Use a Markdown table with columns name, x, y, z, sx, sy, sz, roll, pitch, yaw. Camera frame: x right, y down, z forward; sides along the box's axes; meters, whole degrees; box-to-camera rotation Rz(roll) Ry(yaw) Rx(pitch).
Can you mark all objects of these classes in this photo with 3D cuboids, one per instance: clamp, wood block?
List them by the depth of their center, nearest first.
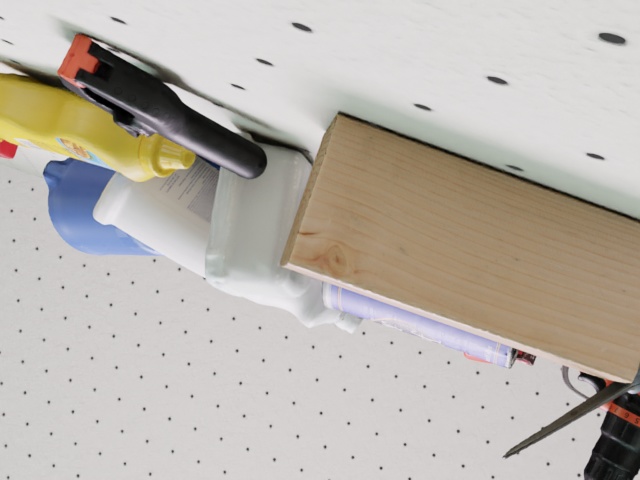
| name | x | y | z | sx | sy | sz | roll | pitch | yaw |
| --- | --- | --- | --- | --- | --- | --- | --- | --- | --- |
| wood block | 0.089 | 0.007 | 0.633 | 0.206 | 0.091 | 0.090 | 19 | 177 | -4 |
| clamp | -0.104 | -0.083 | 0.692 | 0.120 | 0.039 | 0.171 | 16 | 176 | 16 |

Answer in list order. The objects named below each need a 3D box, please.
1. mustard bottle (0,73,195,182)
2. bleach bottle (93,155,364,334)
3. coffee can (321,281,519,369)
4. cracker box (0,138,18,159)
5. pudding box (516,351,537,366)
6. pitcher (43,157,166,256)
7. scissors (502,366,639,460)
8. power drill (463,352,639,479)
| name | x | y | z | sx | sy | sz | roll | pitch | yaw |
| --- | --- | --- | --- | --- | --- | --- | --- | --- | --- |
| mustard bottle | -0.179 | -0.087 | 0.858 | 0.192 | 0.058 | 0.096 | 17 | 174 | 30 |
| bleach bottle | -0.070 | 0.008 | 0.950 | 0.251 | 0.102 | 0.068 | 35 | 133 | -5 |
| coffee can | 0.084 | 0.021 | 0.761 | 0.140 | 0.103 | 0.102 | 18 | 176 | 15 |
| cracker box | -0.372 | -0.143 | 0.937 | 0.164 | 0.072 | 0.213 | 18 | 175 | 8 |
| pudding box | 0.182 | 0.070 | 1.092 | 0.039 | 0.090 | 0.114 | 24 | 174 | -41 |
| pitcher | -0.200 | -0.038 | 1.194 | 0.149 | 0.145 | 0.243 | -18 | -169 | -27 |
| scissors | 0.199 | 0.074 | 0.662 | 0.016 | 0.202 | 0.096 | 62 | -171 | -13 |
| power drill | 0.227 | 0.115 | 0.954 | 0.188 | 0.184 | 0.057 | 28 | 179 | 18 |
